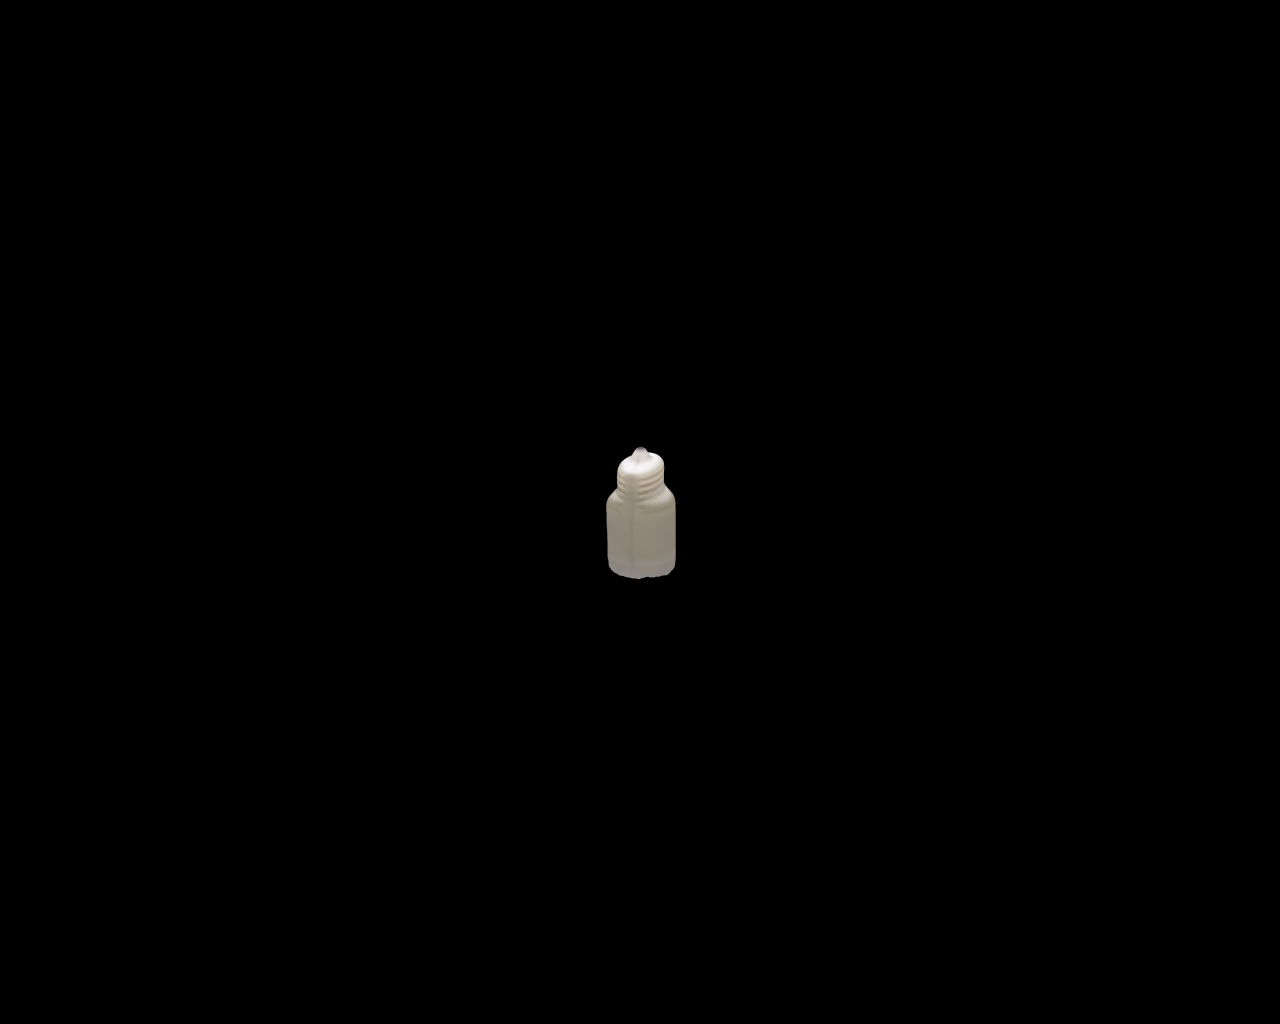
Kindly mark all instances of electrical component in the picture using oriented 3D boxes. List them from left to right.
[{"bbox_3d":[0.001,-0.003,0.650,0.043,0.080,0.043,0,23,0],"label":"electrical component"}]
